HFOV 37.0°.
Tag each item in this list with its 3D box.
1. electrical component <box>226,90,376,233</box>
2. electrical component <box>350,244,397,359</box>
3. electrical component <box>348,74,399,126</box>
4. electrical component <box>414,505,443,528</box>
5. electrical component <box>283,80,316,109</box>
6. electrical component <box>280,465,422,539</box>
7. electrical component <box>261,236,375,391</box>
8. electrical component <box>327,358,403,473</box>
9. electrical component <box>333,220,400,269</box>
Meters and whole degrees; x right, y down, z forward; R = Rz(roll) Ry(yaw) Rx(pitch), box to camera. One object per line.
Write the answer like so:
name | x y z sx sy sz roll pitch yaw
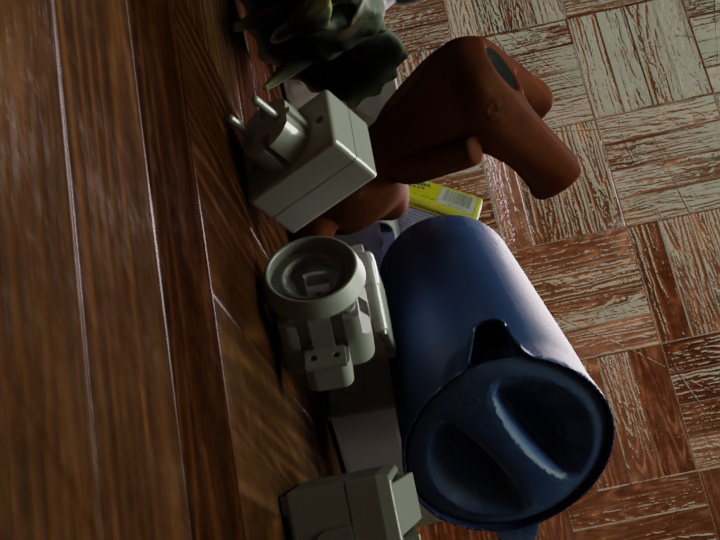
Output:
electrical component | -0.041 -0.071 0.610 0.077 0.066 0.047 36 31 -38
electrical component | -0.014 0.027 0.694 0.096 0.062 0.061 68 10 -74
electrical component | -0.008 -0.162 1.133 0.056 0.109 0.108 64 14 -69
electrical component | 0.038 0.176 0.930 0.113 0.078 0.057 75 2 -53
electrical component | -0.043 -0.186 1.007 0.096 0.061 0.061 -88 166 -78
electrical component | 0.001 0.135 0.546 0.096 0.061 0.061 58 21 -82
electrical component | -0.023 0.019 0.599 0.078 0.058 0.057 -98 178 -45
electrical component | 0.013 0.120 0.827 0.061 0.061 0.096 -98 175 -55
electrical component | 0.000 0.000 0.917 0.057 0.078 0.113 -90 168 -62
